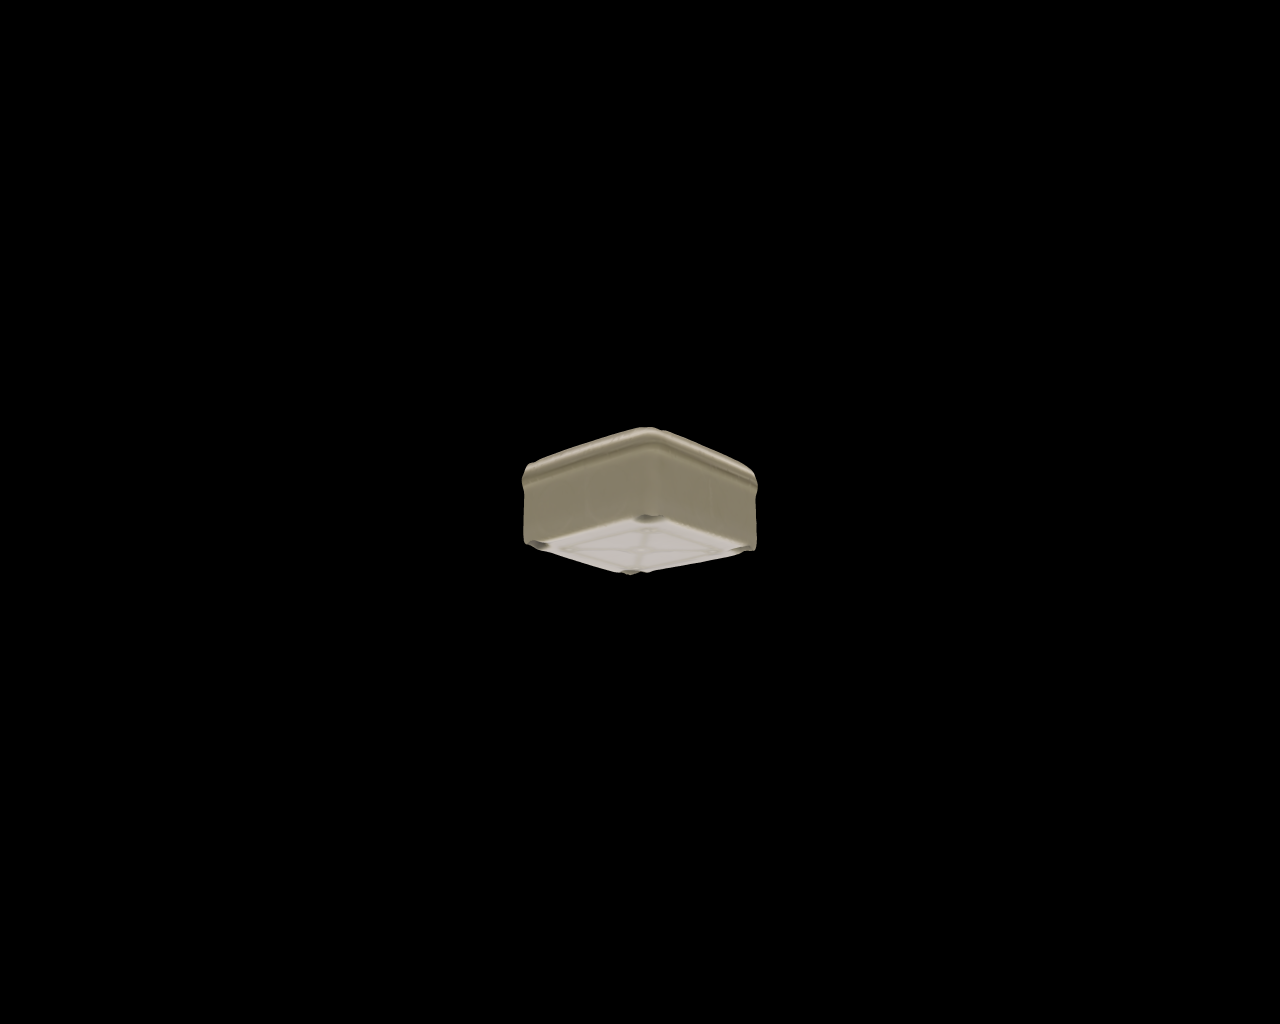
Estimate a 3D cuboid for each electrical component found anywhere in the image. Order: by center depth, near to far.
[{"bbox_3d":[0.001,-0.003,0.650,0.108,0.056,0.109,-14,-22,38],"label":"electrical component"}]
